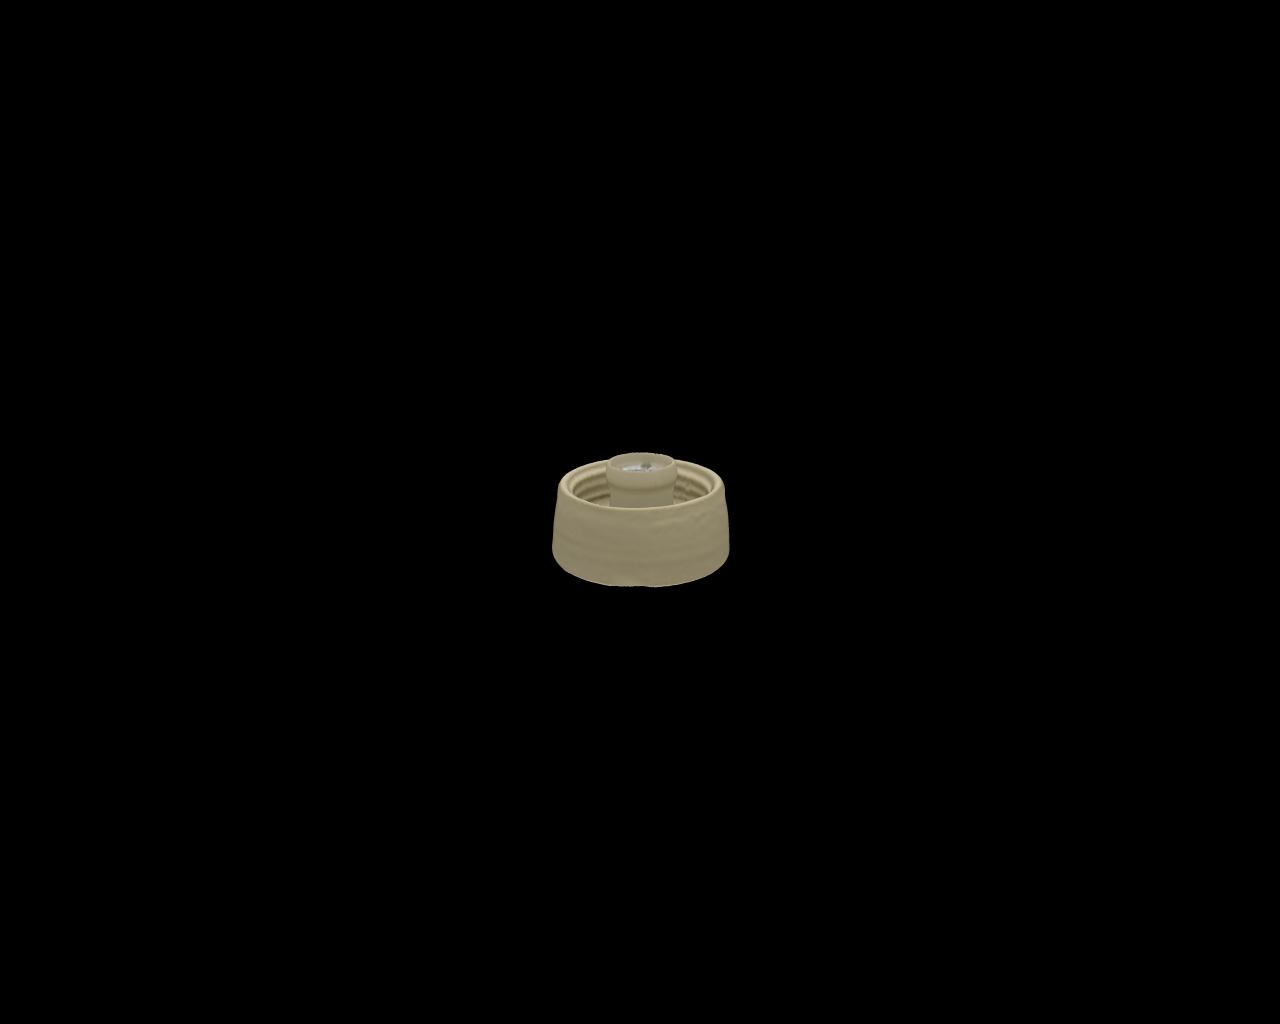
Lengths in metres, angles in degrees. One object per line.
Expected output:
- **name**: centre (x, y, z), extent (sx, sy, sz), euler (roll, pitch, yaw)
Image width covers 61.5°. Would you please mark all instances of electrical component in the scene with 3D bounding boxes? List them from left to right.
- **electrical component**: centre (0.001, -0.003, 0.650), extent (0.108, 0.060, 0.108), euler (0, 20, 0)
